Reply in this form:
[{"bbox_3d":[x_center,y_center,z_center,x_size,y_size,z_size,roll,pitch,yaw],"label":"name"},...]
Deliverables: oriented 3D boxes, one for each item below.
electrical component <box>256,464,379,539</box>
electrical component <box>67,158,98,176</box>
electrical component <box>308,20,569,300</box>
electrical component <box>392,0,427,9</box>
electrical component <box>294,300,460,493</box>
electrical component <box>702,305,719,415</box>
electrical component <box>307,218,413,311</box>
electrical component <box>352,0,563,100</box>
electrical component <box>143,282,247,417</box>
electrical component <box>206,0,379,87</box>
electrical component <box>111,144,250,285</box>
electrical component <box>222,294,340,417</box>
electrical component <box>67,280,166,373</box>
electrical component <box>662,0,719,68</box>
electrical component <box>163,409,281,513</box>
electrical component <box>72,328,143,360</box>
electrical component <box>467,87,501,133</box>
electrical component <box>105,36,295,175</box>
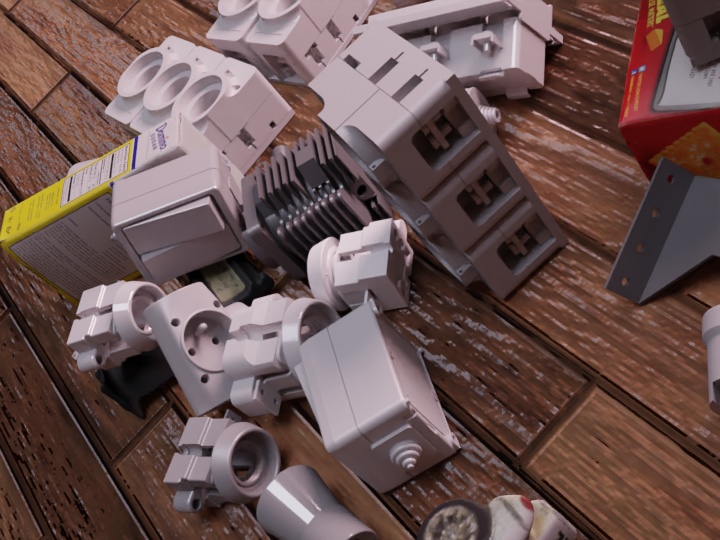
[{"bbox_3d":[-0.021,0.142,0.590,0.065,0.044,0.044,31,79,43],"label":"electrical component"},{"bbox_3d":[-0.216,-0.077,0.922,0.078,0.040,0.040,-8,53,34],"label":"electrical component"},{"bbox_3d":[0.043,-0.058,0.618,0.062,0.150,0.089,-43,41,0],"label":"electrical component"},{"bbox_3d":[0.047,-0.227,0.839,0.046,0.040,0.040,-16,48,21],"label":"electrical component"},{"bbox_3d":[0.008,0.078,0.602,0.061,0.061,0.096,-33,43,13],"label":"electrical component"},{"bbox_3d":[0.183,0.043,0.510,0.040,0.040,0.046,-10,57,33],"label":"electrical component"},{"bbox_3d":[0.000,0.000,0.686,0.055,0.048,0.066,-10,51,22],"label":"electrical component"},{"bbox_3d":[0.066,-0.149,0.738,0.121,0.079,0.063,-4,77,36],"label":"electrical component"},{"bbox_3d":[-0.090,0.045,0.706,0.079,0.077,0.044,-25,-6,-36],"label":"electrical component"},{"bbox_3d":[-0.037,-0.249,0.905,0.105,0.060,0.186,17,69,45],"label":"electrical component"},{"bbox_3d":[-0.131,-0.033,0.754,0.096,0.061,0.061,-20,40,6],"label":"electrical component"},{"bbox_3d":[-0.044,0.049,0.671,0.057,0.058,0.078,-15,49,33],"label":"electrical component"},{"bbox_3d":[-0.161,0.035,0.728,0.055,0.048,0.066,-17,48,31],"label":"electrical component"},{"bbox_3d":[0.195,-0.192,0.565,0.089,0.061,0.150,-20,47,23],"label":"electrical component"},{"bbox_3d":[-0.082,0.117,0.655,0.055,0.048,0.066,-9,52,43],"label":"electrical component"},{"bbox_3d":[-0.186,0.053,0.794,0.040,0.040,0.046,20,76,46],"label":"electrical component"},{"bbox_3d":[0.056,-0.096,0.720,0.081,0.043,0.043,-7,53,34],"label":"electrical component"},{"bbox_3d":[-0.138,-0.134,0.890,0.089,0.061,0.150,-51,42,-8],"label":"electrical component"}]
